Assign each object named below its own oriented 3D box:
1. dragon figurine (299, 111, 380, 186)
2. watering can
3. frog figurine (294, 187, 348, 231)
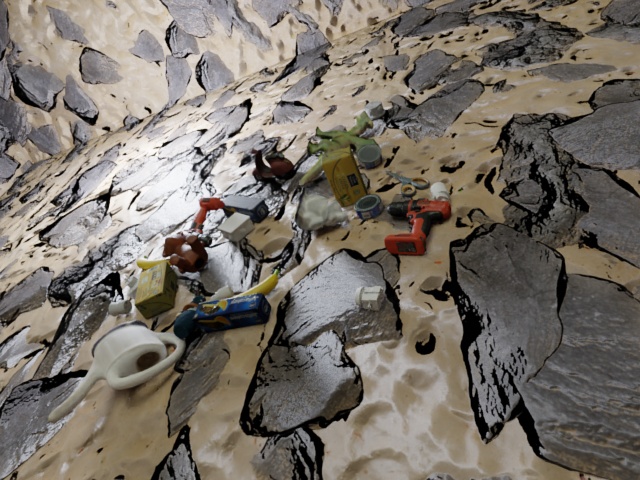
[{"bbox_3d":[0.092,-0.327,1.853,0.242,0.119,0.420,1,49,23],"label":"dragon figurine"},{"bbox_3d":[-0.517,0.312,1.297,0.351,0.102,0.226,-23,28,-32],"label":"watering can"},{"bbox_3d":[0.005,-0.079,1.568,0.159,0.120,0.140,17,30,0],"label":"frog figurine"}]
